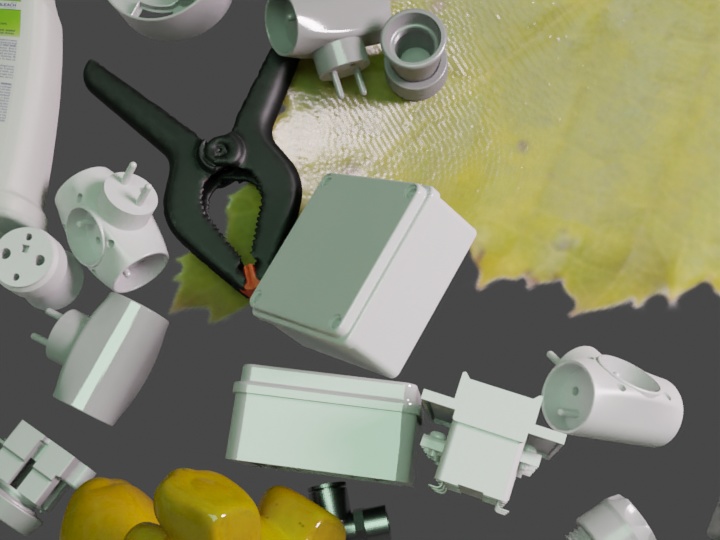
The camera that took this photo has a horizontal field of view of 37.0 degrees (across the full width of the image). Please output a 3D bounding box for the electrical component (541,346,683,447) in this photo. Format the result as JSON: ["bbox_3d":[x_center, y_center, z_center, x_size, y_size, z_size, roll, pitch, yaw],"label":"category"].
[{"bbox_3d":[0.144,0.072,0.658,0.079,0.077,0.044,48,119,52],"label":"electrical component"}]

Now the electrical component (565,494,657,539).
[{"bbox_3d":[0.142,0.166,0.640,0.062,0.043,0.043,-33,73,-4],"label":"electrical component"}]

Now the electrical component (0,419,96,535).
[{"bbox_3d":[-0.211,0.134,0.684,0.066,0.048,0.055,31,72,14],"label":"electrical component"}]

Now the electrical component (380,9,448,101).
[{"bbox_3d":[0.038,-0.146,0.736,0.045,0.055,0.045,-2,74,5],"label":"electrical component"}]

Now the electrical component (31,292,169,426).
[{"bbox_3d":[-0.178,0.051,0.705,0.079,0.043,0.077,24,77,12],"label":"electrical component"}]

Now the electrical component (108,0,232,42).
[{"bbox_3d":[-0.137,-0.217,0.769,0.099,0.064,0.099,-2,73,5],"label":"electrical component"}]

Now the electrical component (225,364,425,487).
[{"bbox_3d":[-0.019,0.096,0.659,0.113,0.078,0.057,6,77,7],"label":"electrical component"}]

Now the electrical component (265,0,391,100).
[{"bbox_3d":[-0.016,-0.155,0.738,0.077,0.043,0.079,-15,86,-32],"label":"electrical component"}]

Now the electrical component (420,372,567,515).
[{"bbox_3d":[0.073,0.104,0.625,0.079,0.121,0.063,17,79,10],"label":"electrical component"}]

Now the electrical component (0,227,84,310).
[{"bbox_3d":[-0.215,-0.001,0.718,0.045,0.055,0.045,-2,74,5],"label":"electrical component"}]

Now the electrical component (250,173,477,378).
[{"bbox_3d":[0.000,0.000,0.669,0.109,0.056,0.108,14,70,53],"label":"electrical component"}]

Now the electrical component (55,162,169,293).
[{"bbox_3d":[-0.160,-0.038,0.715,0.044,0.079,0.077,-20,66,-46],"label":"electrical component"}]

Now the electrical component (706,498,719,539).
[{"bbox_3d":[0.229,0.162,0.622,0.047,0.065,0.076,24,78,12],"label":"electrical component"}]
